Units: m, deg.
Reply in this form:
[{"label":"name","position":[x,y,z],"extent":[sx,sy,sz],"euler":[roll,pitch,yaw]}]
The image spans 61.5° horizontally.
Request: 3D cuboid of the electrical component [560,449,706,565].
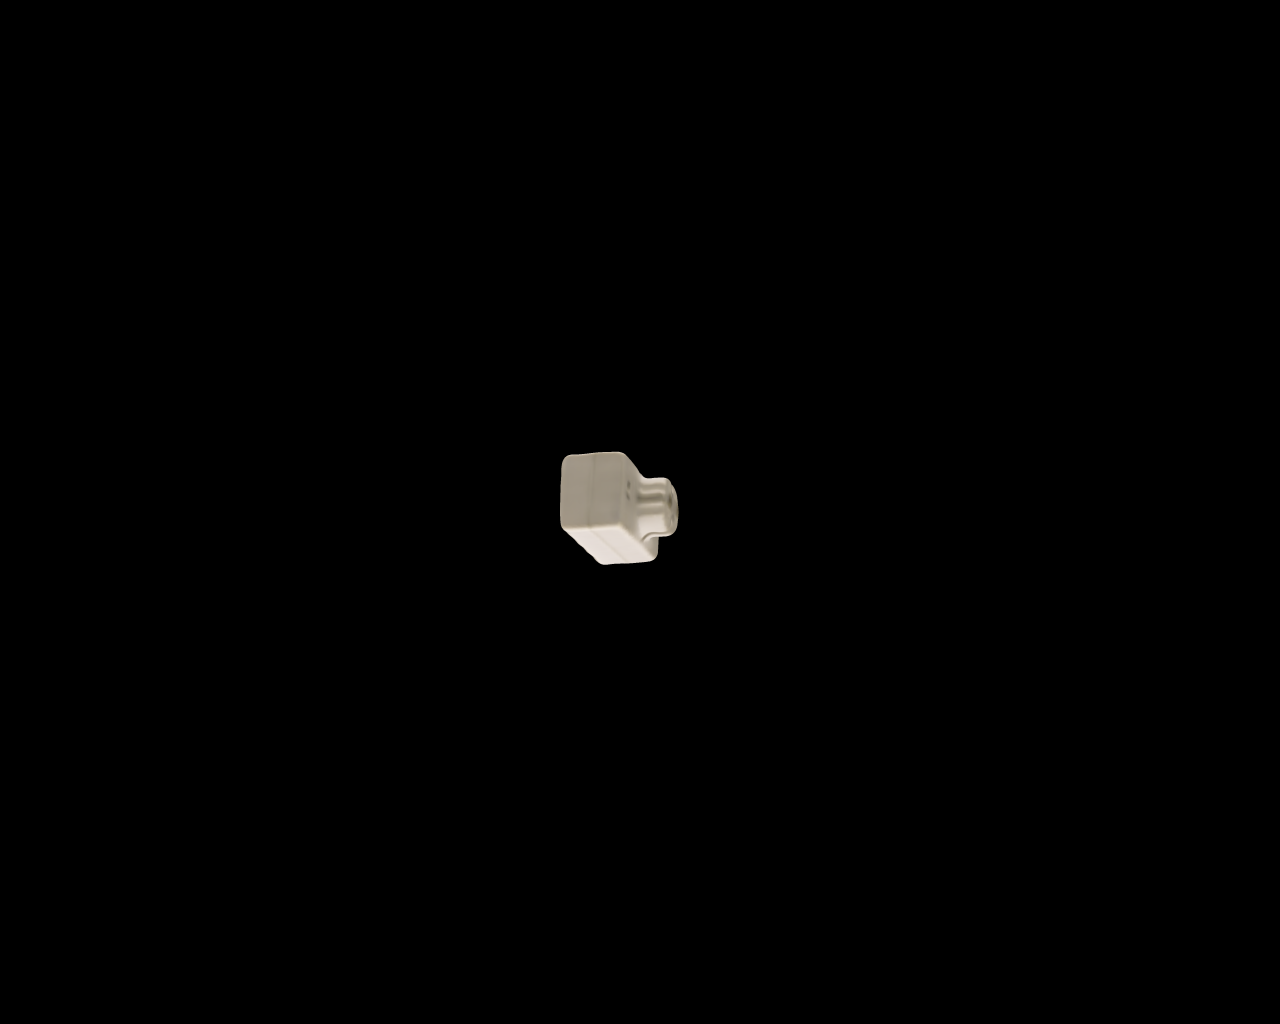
[{"label":"electrical component","position":[0.001,-0.003,0.650],"extent":[0.076,0.047,0.083],"euler":[-5,-19,15]}]
